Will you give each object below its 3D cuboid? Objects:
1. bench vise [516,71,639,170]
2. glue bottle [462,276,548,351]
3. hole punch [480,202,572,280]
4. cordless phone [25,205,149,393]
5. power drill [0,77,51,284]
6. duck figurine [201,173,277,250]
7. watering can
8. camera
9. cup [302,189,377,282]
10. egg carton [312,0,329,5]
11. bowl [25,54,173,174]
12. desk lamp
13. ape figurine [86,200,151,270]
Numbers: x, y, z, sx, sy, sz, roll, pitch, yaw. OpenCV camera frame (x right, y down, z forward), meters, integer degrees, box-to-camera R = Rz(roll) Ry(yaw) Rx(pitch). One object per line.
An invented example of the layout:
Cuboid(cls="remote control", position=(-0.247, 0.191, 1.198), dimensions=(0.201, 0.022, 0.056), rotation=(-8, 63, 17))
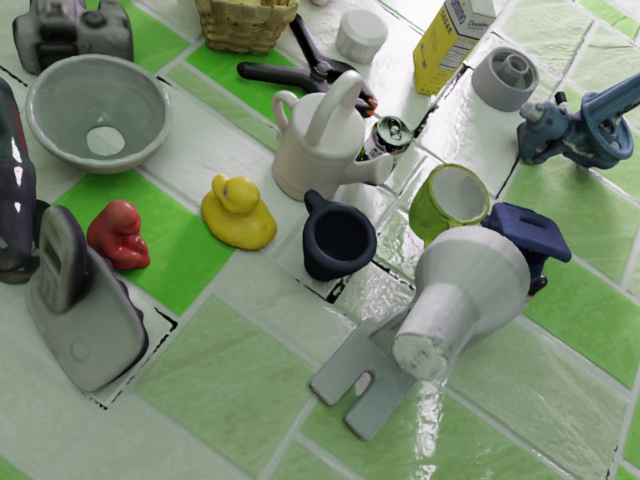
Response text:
Cuboid(cls="bench vise", position=(0.419, -0.182, 0.866), dimensions=(0.208, 0.219, 0.121), rotation=(-8, 67, -21))
Cuboid(cls="glue bottle", position=(0.221, 0.082, 0.697), dimensions=(0.037, 0.173, 0.078), rotation=(44, 60, 7))
Cuboid(cls="hole punch", position=(0.288, -0.007, 0.811), dimensions=(0.109, 0.091, 0.101), rotation=(17, 60, -9))
Cuboid(cls="cordless phone", position=(-0.230, 0.058, 0.558), dimensions=(0.094, 0.185, 0.147), rotation=(-34, 78, -28))
Cuboid(cls="power drill", position=(-0.309, -0.038, 0.568), dimensions=(0.076, 0.208, 0.229), rotation=(-14, 69, -23))
Cuboid(cls="duck figurine", position=(-0.096, -0.041, 0.709), dimensions=(0.104, 0.086, 0.078), rotation=(37, 59, 3))
Cuboid(cls="watering can", position=(0.014, -0.134, 0.727), dimensions=(0.173, 0.194, 0.101), rotation=(21, 60, -6))
Cuboid(cls="camera", position=(-0.327, -0.301, 0.757), dimensions=(0.143, 0.100, 0.136), rotation=(-7, 67, -21))
Cuboid(cls="cup", position=(0.007, 0.003, 0.714), dimensions=(0.092, 0.095, 0.117), rotation=(-27, 75, -27))
Cuboid(cls="egg carton", position=(-0.017, -0.467, 0.958), dimensions=(0.150, 0.069, 0.107), rotation=(37, 59, 3))
Cuboid(cls="bowl", position=(-0.269, -0.143, 0.711), dimensions=(0.168, 0.074, 0.167), rotation=(7, 62, -14))
Cuboid(cls="desk lamp", position=(0.112, 0.103, 0.629), dimensions=(0.118, 0.213, 0.204), rotation=(42, 60, 6))
Cuboid(cls="ape figurine", position=(-0.226, -0.012, 0.649), dimensions=(0.076, 0.092, 0.078), rotation=(17, 60, -9))
